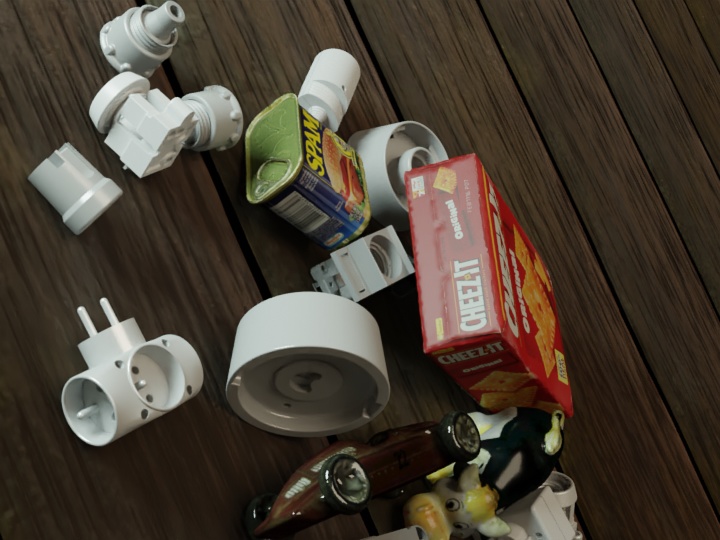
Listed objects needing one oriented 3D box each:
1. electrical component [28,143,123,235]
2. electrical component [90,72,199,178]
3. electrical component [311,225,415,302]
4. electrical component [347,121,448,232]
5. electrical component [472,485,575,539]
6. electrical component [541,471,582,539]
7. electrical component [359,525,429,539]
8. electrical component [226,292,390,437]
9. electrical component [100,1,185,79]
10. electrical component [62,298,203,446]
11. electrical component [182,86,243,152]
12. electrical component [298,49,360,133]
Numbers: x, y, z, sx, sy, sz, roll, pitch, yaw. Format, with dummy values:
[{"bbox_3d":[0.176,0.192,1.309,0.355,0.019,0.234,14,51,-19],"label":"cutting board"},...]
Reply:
[{"bbox_3d":[-0.179,-0.052,0.674,0.046,0.040,0.040,47,37,-10],"label":"electrical component"},{"bbox_3d":[-0.148,-0.100,0.727,0.055,0.066,0.048,42,30,6],"label":"electrical component"},{"bbox_3d":[0.000,0.000,0.843,0.081,0.064,0.042,-25,88,-55],"label":"electrical component"},{"bbox_3d":[0.035,-0.084,0.964,0.099,0.064,0.099,13,71,-43],"label":"electrical component"},{"bbox_3d":[0.121,0.216,0.851,0.077,0.066,0.047,-32,94,-55],"label":"electrical component"},{"bbox_3d":[0.156,0.202,0.903,0.048,0.066,0.055,-24,120,-55],"label":"electrical component"},{"bbox_3d":[0.016,0.234,0.713,0.078,0.057,0.113,1,66,-51],"label":"electrical component"},{"bbox_3d":[-0.035,0.059,0.727,0.108,0.108,0.060,33,38,-35],"label":"electrical component"},{"bbox_3d":[-0.151,-0.168,0.765,0.048,0.062,0.048,30,46,-37],"label":"electrical component"},{"bbox_3d":[-0.143,0.054,0.643,0.077,0.044,0.079,-26,89,-55],"label":"electrical component"},{"bbox_3d":[-0.119,-0.107,0.782,0.062,0.048,0.048,-23,86,-48],"label":"electrical component"},{"bbox_3d":[-0.029,-0.150,0.924,0.043,0.043,0.081,44,39,-24],"label":"electrical component"}]
